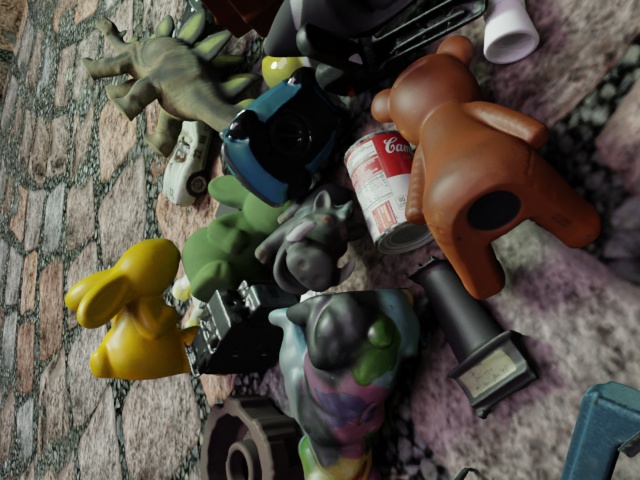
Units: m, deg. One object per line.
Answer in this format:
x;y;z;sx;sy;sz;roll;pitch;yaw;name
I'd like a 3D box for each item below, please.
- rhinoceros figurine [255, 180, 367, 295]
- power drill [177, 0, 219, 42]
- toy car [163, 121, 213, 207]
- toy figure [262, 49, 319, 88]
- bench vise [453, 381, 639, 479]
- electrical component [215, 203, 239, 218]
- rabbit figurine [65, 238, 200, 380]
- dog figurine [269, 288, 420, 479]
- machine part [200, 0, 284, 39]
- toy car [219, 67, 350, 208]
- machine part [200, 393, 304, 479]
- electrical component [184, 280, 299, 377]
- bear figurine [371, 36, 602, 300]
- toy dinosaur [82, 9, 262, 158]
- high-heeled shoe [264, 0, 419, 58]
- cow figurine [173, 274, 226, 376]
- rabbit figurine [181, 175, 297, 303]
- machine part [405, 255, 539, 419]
-0.001;-0.002;0.541;0.112;0.073;0.190;-38;13;21;rhinoceros figurine
-0.187;-0.446;0.872;0.232;0.086;0.207;-36;55;39;power drill
-0.206;-0.152;0.867;0.074;0.056;0.201;27;105;48;toy car
-0.028;-0.263;0.658;0.089;0.082;0.180;-15;75;43;toy figure
0.164;0.177;0.324;0.224;0.129;0.240;23;120;41;bench vise
-0.130;-0.039;0.788;0.063;0.021;0.094;44;118;44;electrical component
-0.230;0.081;0.680;0.122;0.162;0.173;19;101;54;rabbit figurine
0.029;0.163;0.505;0.191;0.108;0.219;-29;67;60;dog figurine
-0.054;-0.342;0.597;0.201;0.087;0.201;-30;53;18;machine part
-0.048;-0.116;0.609;0.161;0.109;0.103;-54;24;-21;toy car
-0.087;0.281;0.665;0.179;0.056;0.179;-9;79;50;machine part
-0.084;0.105;0.643;0.134;0.115;0.058;-54;50;32;electrical component
0.120;-0.071;0.449;0.120;0.131;0.196;-36;35;21;bear figurine
-0.197;-0.226;0.775;0.198;0.105;0.472;-43;63;-5;toy dinosaur
0.064;-0.241;0.484;0.249;0.086;0.145;-41;22;-7;high-heeled shoe
-0.142;0.099;0.751;0.098;0.068;0.167;-48;52;27;cow figurine
-0.084;-0.012;0.688;0.170;0.121;0.159;-42;46;15;rabbit figurine
0.125;0.075;0.465;0.084;0.039;0.139;-58;47;37;machine part
